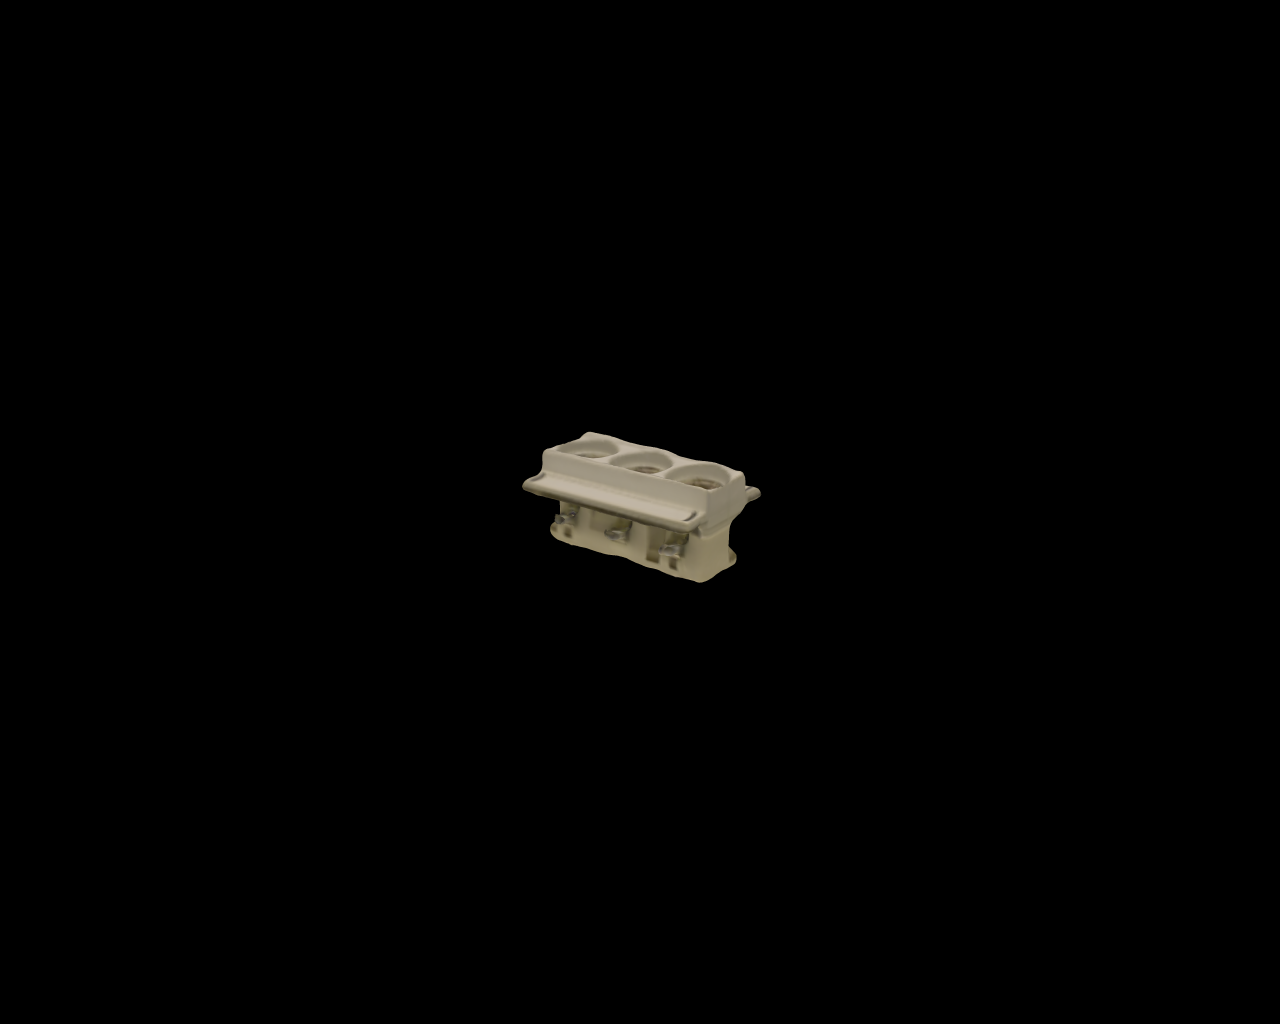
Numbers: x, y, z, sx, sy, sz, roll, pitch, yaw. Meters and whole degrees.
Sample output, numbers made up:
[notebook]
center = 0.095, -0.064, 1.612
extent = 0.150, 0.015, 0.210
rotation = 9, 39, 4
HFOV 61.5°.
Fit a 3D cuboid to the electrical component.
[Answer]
[electrical component]
center = 0.001, -0.003, 0.650
extent = 0.121, 0.063, 0.079
rotation = 16, 27, 34
